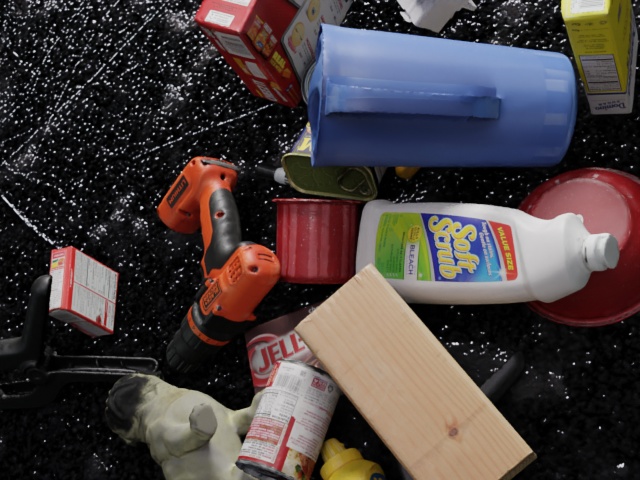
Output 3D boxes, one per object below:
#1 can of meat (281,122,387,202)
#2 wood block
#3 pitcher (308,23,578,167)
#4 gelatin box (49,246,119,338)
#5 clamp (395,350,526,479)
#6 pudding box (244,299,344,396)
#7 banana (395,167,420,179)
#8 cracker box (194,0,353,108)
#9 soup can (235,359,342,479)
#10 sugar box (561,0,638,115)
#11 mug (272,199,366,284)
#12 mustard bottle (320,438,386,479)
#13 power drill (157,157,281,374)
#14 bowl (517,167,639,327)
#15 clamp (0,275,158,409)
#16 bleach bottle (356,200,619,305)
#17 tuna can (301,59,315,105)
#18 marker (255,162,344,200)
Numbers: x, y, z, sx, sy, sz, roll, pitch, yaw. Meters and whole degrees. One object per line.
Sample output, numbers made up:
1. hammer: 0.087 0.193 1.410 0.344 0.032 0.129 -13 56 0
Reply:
1. can of meat: 0.025 -0.092 1.096 0.102 0.057 0.083 8 51 27
2. wood block: 0.082 0.132 0.917 0.091 0.090 0.206 -40 70 1
3. pitcher: 0.111 -0.126 0.992 0.242 0.145 0.149 3 52 -3
4. gelatin box: -0.255 0.057 1.150 0.030 0.089 0.073 -11 64 22
5. clamp: 0.105 0.163 0.974 0.120 0.039 0.171 17 76 29
6. pudding box: -0.013 0.116 1.047 0.114 0.039 0.090 -21 61 15
7. banana: 0.151 -0.138 1.085 0.198 0.037 0.070 -31 59 9
8. cracker box: -0.033 -0.276 1.154 0.072 0.164 0.213 20 78 27
9. soup can: -0.027 0.167 0.962 0.069 0.068 0.102 10 66 27
10. sugar box: 0.261 -0.196 0.981 0.048 0.176 0.093 1 69 26
11. mug: -0.007 0.001 1.066 0.117 0.093 0.081 -178 89 -66
12. mustard bottle: 0.054 0.252 0.924 0.058 0.096 0.192 -39 58 5
13. power drill: -0.117 0.023 1.102 0.185 0.057 0.188 -47 46 33
14. bowl: 0.242 -0.005 0.977 0.162 0.055 0.162 -10 64 20
15. clamp: -0.285 0.134 1.130 0.210 0.164 0.036 -36 28 30
16. bleach bottle: 0.148 0.007 0.963 0.251 0.068 0.102 -4 74 42
17. tuna can: 0.023 -0.166 1.156 0.086 0.033 0.086 -9 65 20
18. marker: -0.018 -0.063 1.139 0.121 0.020 0.020 16 75 29
